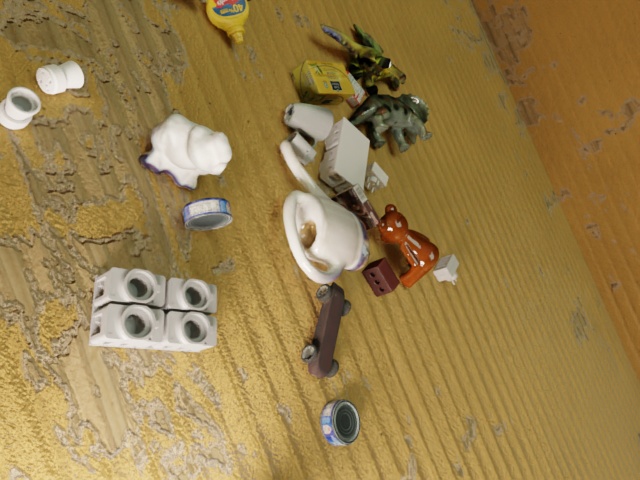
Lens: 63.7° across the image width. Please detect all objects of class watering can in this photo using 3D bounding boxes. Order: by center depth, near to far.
[{"bbox_3d":[0.004,-0.058,1.157,0.222,0.102,0.355,21,49,-42],"label":"watering can"}]

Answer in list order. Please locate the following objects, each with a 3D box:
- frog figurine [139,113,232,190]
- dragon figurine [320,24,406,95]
[{"bbox_3d":[-0.221,-0.169,0.915,0.136,0.157,0.125,48,40,-21],"label":"frog figurine"},{"bbox_3d":[0.139,-0.588,1.610,0.405,0.121,0.249,34,32,-35],"label":"dragon figurine"}]
